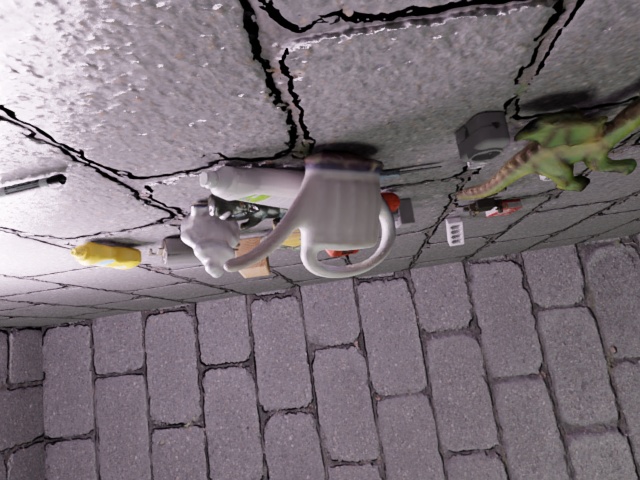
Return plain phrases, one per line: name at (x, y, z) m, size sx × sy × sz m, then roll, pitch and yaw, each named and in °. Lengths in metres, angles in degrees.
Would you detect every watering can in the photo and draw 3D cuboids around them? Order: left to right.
watering can at (0.003, -0.044, 0.882) m, size 0.348 × 0.224 × 0.104 m, roll 0°, pitch -177°, yaw -36°

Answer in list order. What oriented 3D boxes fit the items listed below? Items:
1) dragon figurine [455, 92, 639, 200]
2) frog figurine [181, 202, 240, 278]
dragon figurine at (0.401, -0.166, 0.894) m, size 0.407 × 0.124 × 0.240 m, roll -21°, pitch 155°, yaw 26°
frog figurine at (-0.232, 0.005, 1.111) m, size 0.122 × 0.161 × 0.137 m, roll -14°, pitch 167°, yaw 29°
